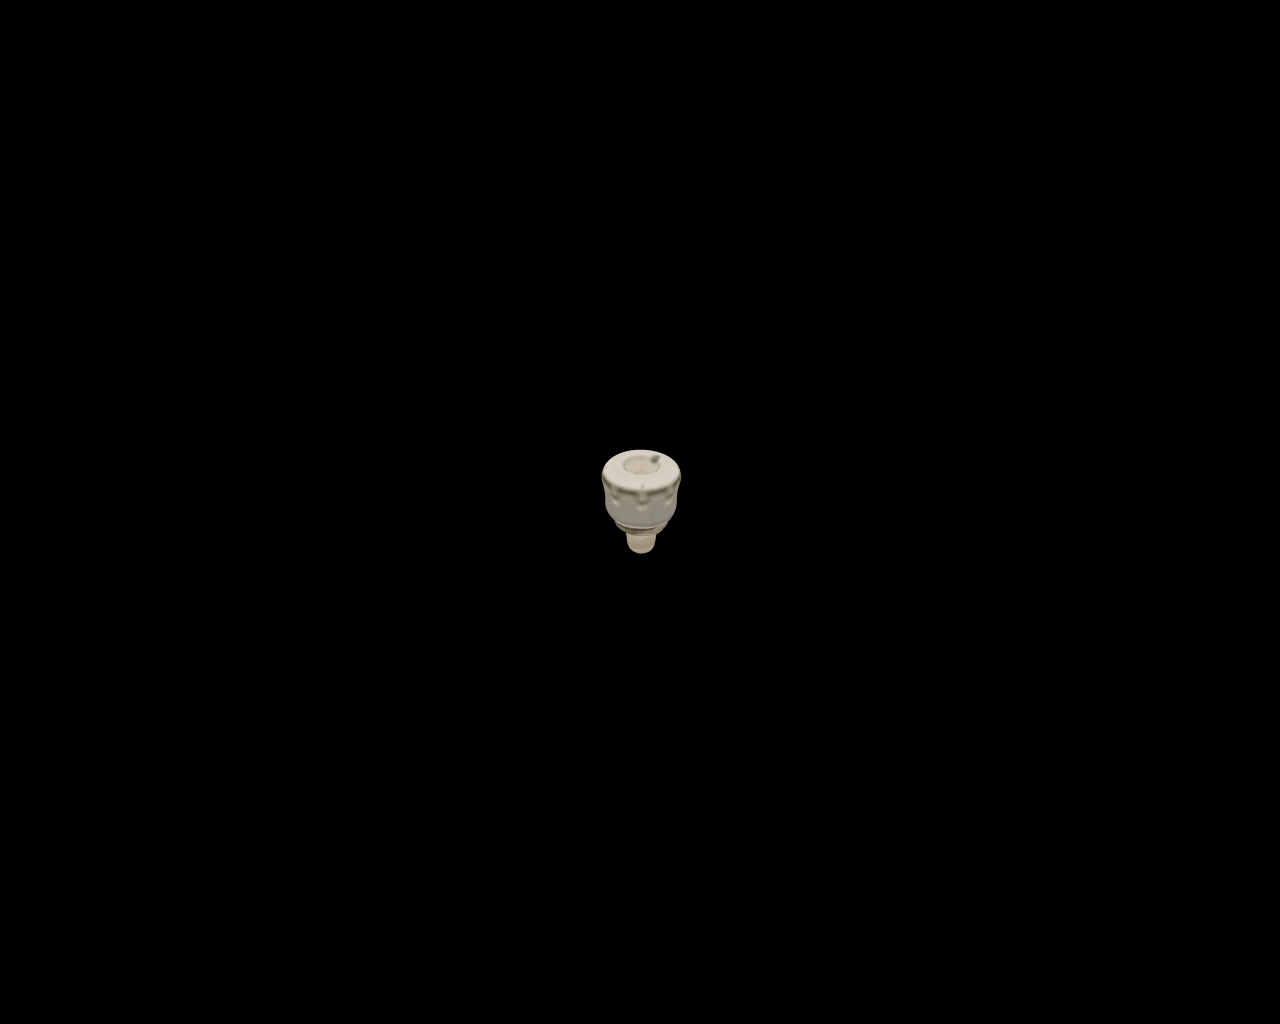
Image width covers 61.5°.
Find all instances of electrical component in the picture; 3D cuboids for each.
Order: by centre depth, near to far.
[{"bbox_3d":[0.001,-0.003,0.650,0.048,0.062,0.048,0,32,0],"label":"electrical component"}]
